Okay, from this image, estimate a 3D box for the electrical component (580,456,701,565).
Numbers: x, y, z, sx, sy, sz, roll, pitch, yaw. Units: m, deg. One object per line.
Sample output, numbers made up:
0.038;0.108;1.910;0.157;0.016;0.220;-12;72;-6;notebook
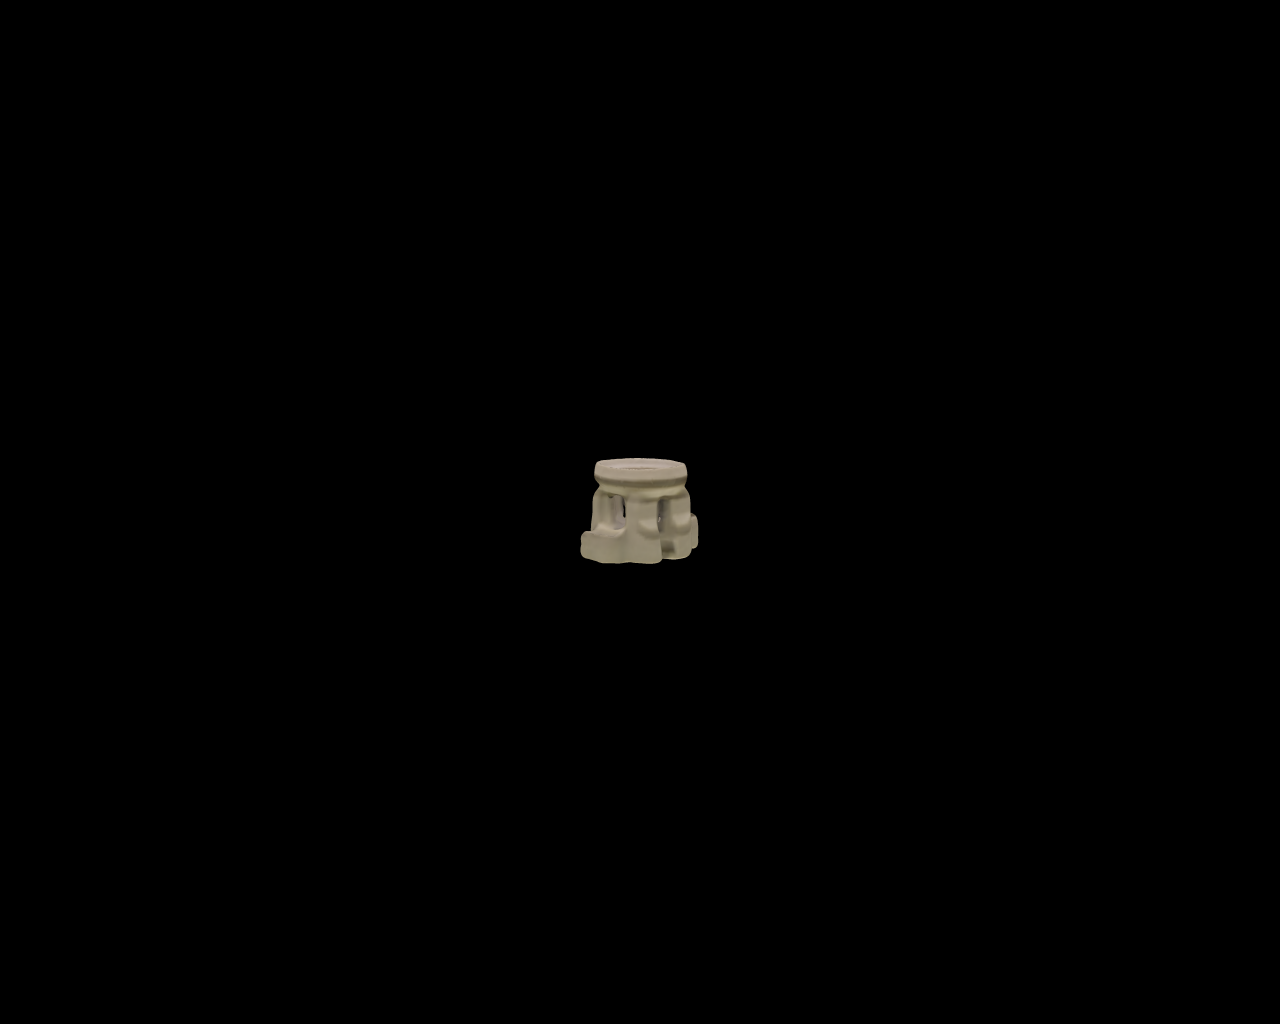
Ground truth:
0.001;-0.003;0.650;0.078;0.057;0.058;-8;13;-39;electrical component
